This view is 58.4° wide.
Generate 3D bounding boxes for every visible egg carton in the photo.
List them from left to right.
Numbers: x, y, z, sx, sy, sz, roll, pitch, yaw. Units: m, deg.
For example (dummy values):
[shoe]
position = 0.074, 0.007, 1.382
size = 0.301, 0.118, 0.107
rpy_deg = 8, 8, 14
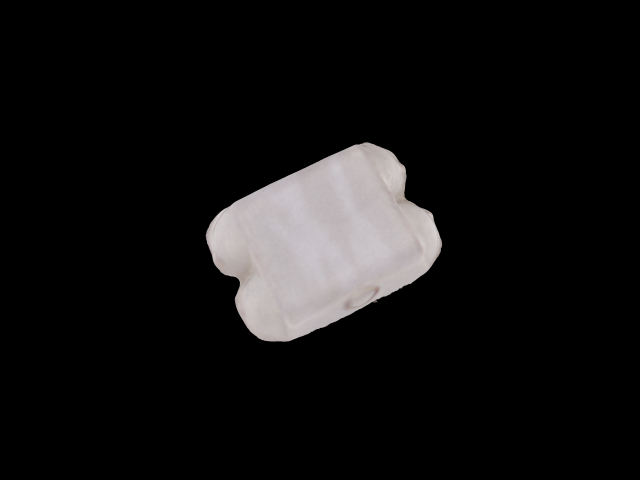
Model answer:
[egg carton]
position = 0.004, 0.001, 0.400
size = 0.150, 0.069, 0.107
rpy_deg = -27, 76, -7
